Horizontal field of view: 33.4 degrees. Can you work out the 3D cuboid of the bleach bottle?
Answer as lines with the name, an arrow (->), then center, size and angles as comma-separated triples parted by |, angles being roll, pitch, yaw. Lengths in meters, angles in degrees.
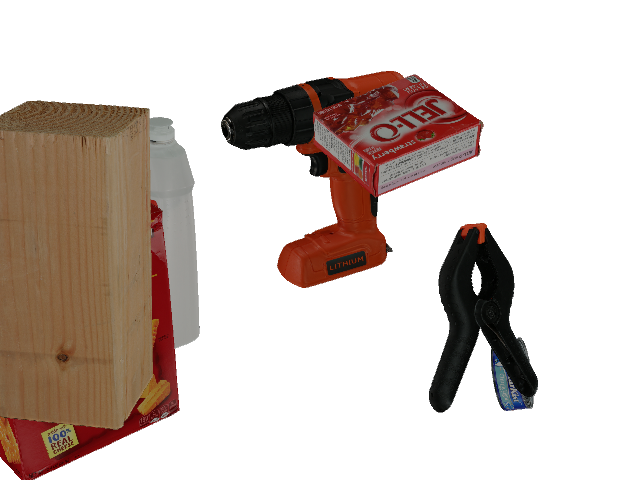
bleach bottle -> -0.175, -0.012, 1.145 | 0.067, 0.251, 0.103 | -18, 33, -36

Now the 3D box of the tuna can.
tuna can -> 0.231, 0.161, 1.284 | 0.034, 0.086, 0.086 | -10, -3, 19

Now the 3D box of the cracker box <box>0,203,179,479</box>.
cracker box -> -0.212, 0.081, 0.932 | 0.163, 0.214, 0.072 | -21, 32, -35

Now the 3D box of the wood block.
wood block -> -0.171, 0.015, 0.739 | 0.091, 0.206, 0.090 | 5, 20, 6

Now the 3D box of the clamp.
clamp -> 0.137, 0.073, 0.966 | 0.120, 0.171, 0.039 | -14, 2, -38

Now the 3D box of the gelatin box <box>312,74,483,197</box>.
gelatin box -> 0.051, -0.072, 0.707 | 0.089, 0.030, 0.073 | -23, 45, -24

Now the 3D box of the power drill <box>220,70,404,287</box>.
power drill -> -0.002, -0.054, 0.965 | 0.184, 0.188, 0.057 | -15, 32, -26
